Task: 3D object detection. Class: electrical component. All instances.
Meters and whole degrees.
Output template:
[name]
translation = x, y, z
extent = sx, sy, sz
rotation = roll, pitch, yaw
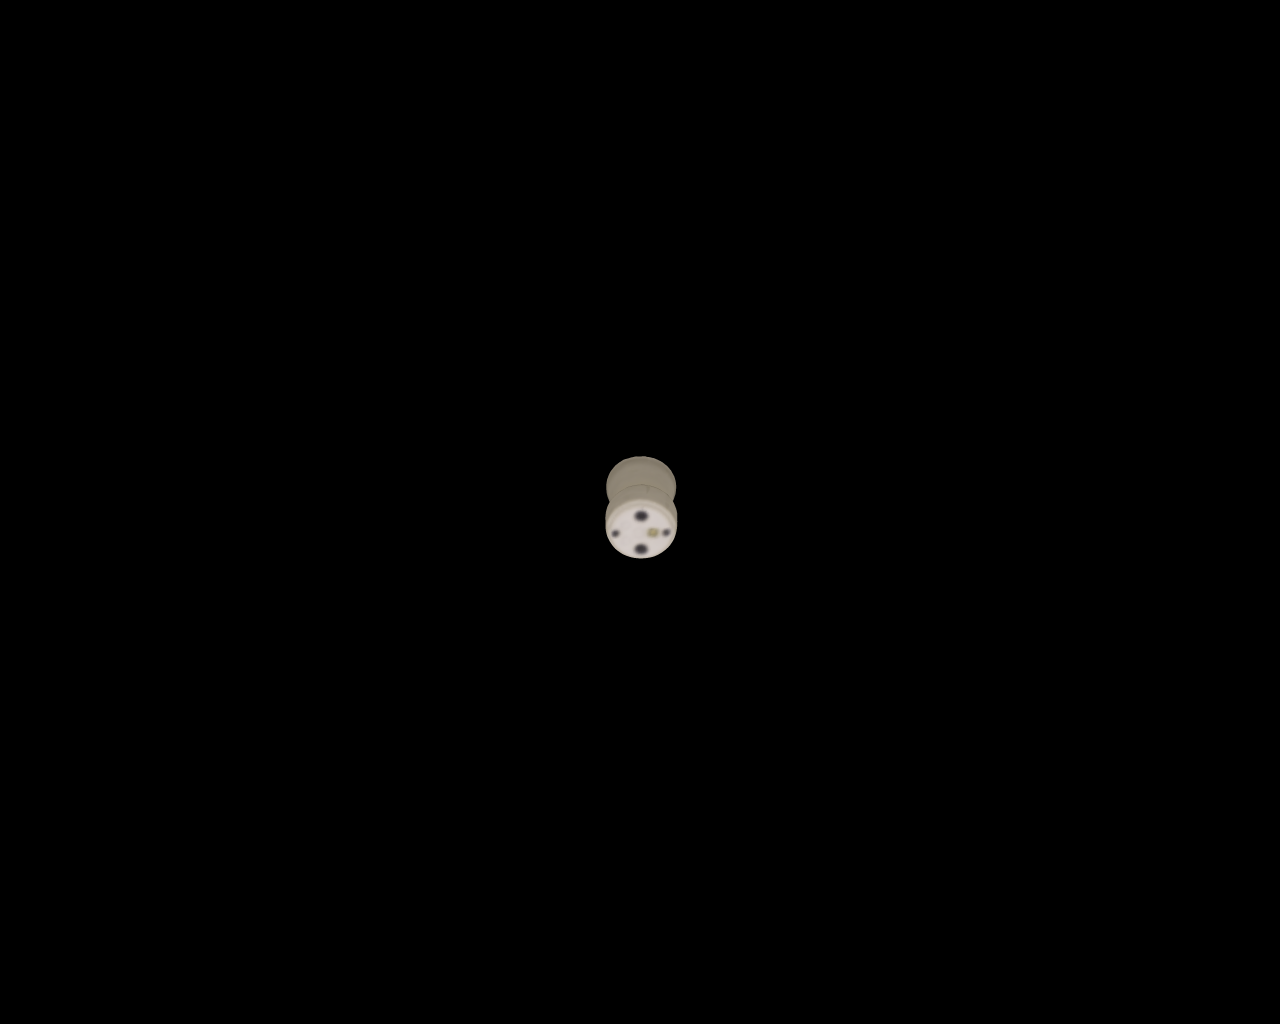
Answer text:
[electrical component]
translation = 0.001, -0.003, 0.650
extent = 0.045, 0.044, 0.055
rotation = 0, 32, 0
